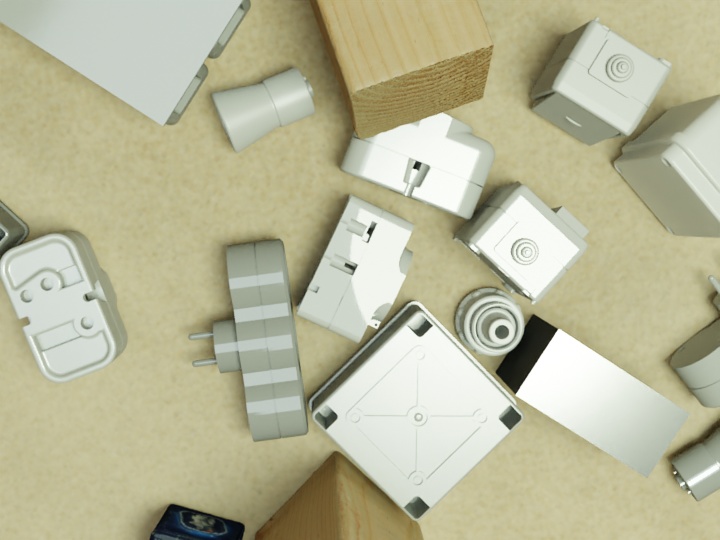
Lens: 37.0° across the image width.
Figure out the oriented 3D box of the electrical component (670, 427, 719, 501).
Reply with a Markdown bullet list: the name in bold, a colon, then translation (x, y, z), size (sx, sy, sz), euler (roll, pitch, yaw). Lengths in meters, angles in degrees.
- **electrical component**: translation (0.258, 0.136, 0.773), size (0.065, 0.044, 0.044), euler (-33, 95, 5)

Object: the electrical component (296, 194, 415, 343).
- **electrical component**: translation (0.000, 0.000, 0.744), size (0.056, 0.050, 0.089), euler (25, 93, -4)

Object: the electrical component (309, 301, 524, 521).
- **electrical component**: translation (0.038, 0.097, 0.751), size (0.109, 0.056, 0.108), euler (-44, 95, 2)

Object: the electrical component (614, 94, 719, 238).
- **electrical component**: translation (0.227, -0.066, 0.718), size (0.057, 0.113, 0.078), euler (-42, 95, -2)

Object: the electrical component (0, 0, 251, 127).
- **electrical component**: translation (-0.178, -0.189, 0.716), size (0.186, 0.060, 0.105), euler (33, 93, -5)

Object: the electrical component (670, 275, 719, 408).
- **electrical component**: translation (0.276, 0.027, 0.758), size (0.138, 0.052, 0.073), euler (-39, 95, 1)

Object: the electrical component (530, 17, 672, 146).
- **electrical component**: translation (0.158, -0.122, 0.718), size (0.062, 0.096, 0.061), euler (31, 93, -4)

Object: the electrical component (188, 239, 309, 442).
- **electrical component**: translation (-0.081, 0.051, 0.744), size (0.074, 0.052, 0.138), euler (-8, 95, -2)

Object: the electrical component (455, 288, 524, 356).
- **electrical component**: translation (0.093, 0.039, 0.746), size (0.048, 0.062, 0.048), euler (0, 95, -3)

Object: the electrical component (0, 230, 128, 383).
- **electrical component**: translation (-0.199, 0.023, 0.733), size (0.054, 0.059, 0.095), euler (-21, 95, -1)

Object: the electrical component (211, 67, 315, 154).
- **electrical component**: translation (-0.064, -0.112, 0.738), size (0.065, 0.044, 0.044), euler (-23, 95, -5)

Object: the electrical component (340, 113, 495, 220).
- **electrical component**: translation (0.041, -0.079, 0.738), size (0.095, 0.053, 0.059), euler (21, 94, -4)

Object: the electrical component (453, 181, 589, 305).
- **electrical component**: translation (0.110, -0.021, 0.724), size (0.062, 0.096, 0.061), euler (42, 92, -5)

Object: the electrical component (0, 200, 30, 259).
- **electrical component**: translation (-0.303, -0.024, 0.726), size (0.109, 0.056, 0.108), euler (43, 92, -5)
